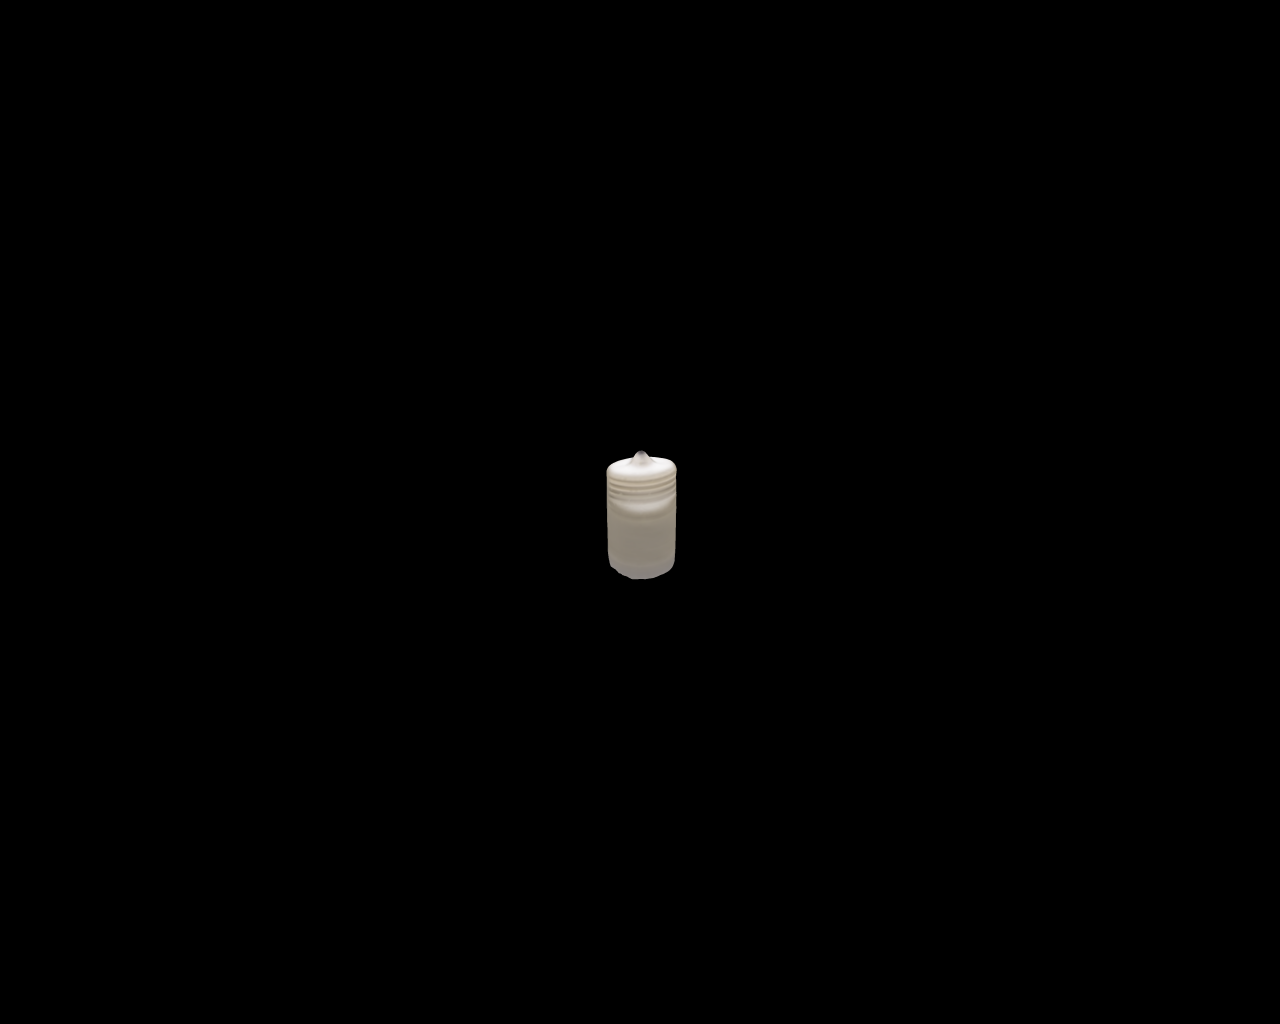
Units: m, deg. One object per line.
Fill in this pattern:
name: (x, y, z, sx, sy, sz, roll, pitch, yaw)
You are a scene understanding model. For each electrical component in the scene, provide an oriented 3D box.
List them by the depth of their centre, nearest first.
electrical component: (0.001, -0.003, 0.650, 0.043, 0.080, 0.043, 0, 32, 0)
